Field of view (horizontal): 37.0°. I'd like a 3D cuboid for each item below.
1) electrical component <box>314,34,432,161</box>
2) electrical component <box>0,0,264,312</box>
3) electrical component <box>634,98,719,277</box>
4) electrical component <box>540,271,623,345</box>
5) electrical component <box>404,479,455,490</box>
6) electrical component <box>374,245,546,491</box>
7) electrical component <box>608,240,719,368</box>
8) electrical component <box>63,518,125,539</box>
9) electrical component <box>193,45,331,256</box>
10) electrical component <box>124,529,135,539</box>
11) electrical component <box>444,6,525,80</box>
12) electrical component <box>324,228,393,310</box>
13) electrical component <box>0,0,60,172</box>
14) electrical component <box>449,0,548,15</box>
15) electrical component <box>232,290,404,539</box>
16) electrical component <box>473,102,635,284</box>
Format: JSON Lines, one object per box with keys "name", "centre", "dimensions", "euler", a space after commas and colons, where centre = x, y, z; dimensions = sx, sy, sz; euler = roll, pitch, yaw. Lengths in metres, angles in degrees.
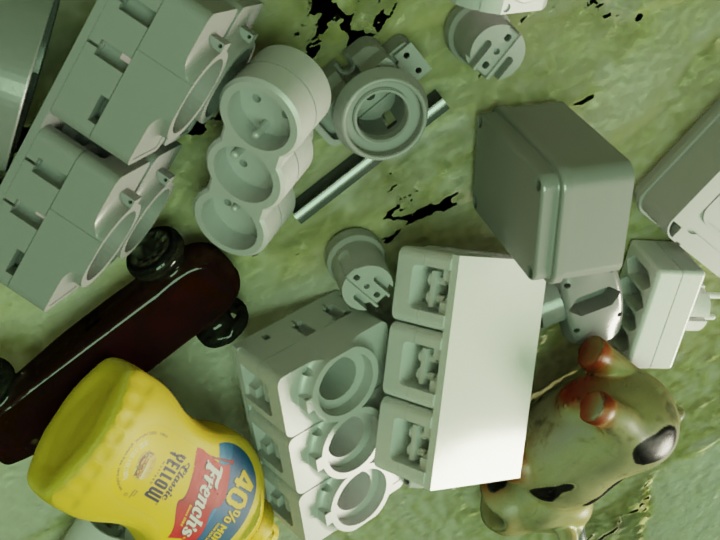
{"name": "electrical component", "centre": [0.009, -0.101, 0.648], "dimensions": [0.078, 0.057, 0.058], "euler": [-38, 122, 10]}
{"name": "electrical component", "centre": [-0.129, -0.075, 0.589], "dimensions": [0.060, 0.105, 0.186], "euler": [34, 109, -1]}
{"name": "electrical component", "centre": [0.255, -0.062, 0.736], "dimensions": [0.078, 0.057, 0.113], "euler": [32, 108, -29]}
{"name": "electrical component", "centre": [0.141, 0.017, 0.762], "dimensions": [0.079, 0.043, 0.077], "euler": [-20, 123, -2]}
{"name": "electrical component", "centre": [0.056, 0.129, 0.800], "dimensions": [0.057, 0.058, 0.078], "euler": [-13, 123, -11]}
{"name": "electrical component", "centre": [0.065, 0.062, 0.719], "dimensions": [0.089, 0.062, 0.150], "euler": [3, 96, -42]}
{"name": "electrical component", "centre": [0.230, 0.026, 0.788], "dimensions": [0.076, 0.047, 0.083], "euler": [2, 120, -16]}
{"name": "electrical component", "centre": [-0.200, 0.209, 0.789], "dimensions": [0.043, 0.043, 0.081], "euler": [24, 112, -26]}
{"name": "electrical component", "centre": [-0.052, -0.077, 0.642], "dimensions": [0.052, 0.073, 0.138], "euler": [29, 137, 5]}
{"name": "electrical component", "centre": [-0.132, 0.179, 0.772], "dimensions": [0.064, 0.042, 0.081], "euler": [22, 72, -49]}
{"name": "electrical component", "centre": [0.076, -0.139, 0.649], "dimensions": [0.040, 0.046, 0.040], "euler": [-7, 122, -11]}
{"name": "electrical component", "centre": [0.000, 0.000, 0.713], "dimensions": [0.040, 0.046, 0.040], "euler": [-7, 122, -11]}
{"name": "electrical component", "centre": [-0.199, -0.111, 0.561], "dimensions": [0.060, 0.108, 0.108], "euler": [17, 115, -17]}
{"name": "electrical component", "centre": [0.075, -0.181, 0.605], "dimensions": [0.080, 0.080, 0.051], "euler": [0, 126, -15]}
{"name": "electrical component", "centre": [-0.023, 0.105, 0.742], "dimensions": [0.089, 0.062, 0.150], "euler": [-28, 128, -29]}
{"name": "electrical component", "centre": [0.117, -0.051, 0.674], "dimensions": [0.057, 0.113, 0.078], "euler": [-8, 122, -13]}
